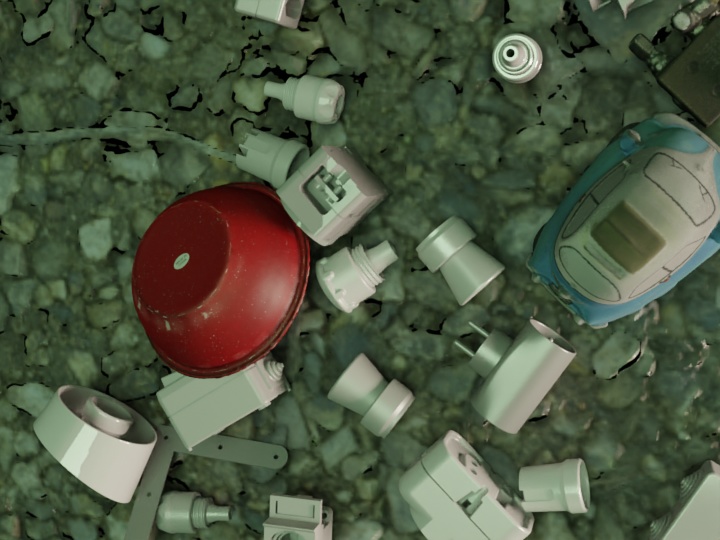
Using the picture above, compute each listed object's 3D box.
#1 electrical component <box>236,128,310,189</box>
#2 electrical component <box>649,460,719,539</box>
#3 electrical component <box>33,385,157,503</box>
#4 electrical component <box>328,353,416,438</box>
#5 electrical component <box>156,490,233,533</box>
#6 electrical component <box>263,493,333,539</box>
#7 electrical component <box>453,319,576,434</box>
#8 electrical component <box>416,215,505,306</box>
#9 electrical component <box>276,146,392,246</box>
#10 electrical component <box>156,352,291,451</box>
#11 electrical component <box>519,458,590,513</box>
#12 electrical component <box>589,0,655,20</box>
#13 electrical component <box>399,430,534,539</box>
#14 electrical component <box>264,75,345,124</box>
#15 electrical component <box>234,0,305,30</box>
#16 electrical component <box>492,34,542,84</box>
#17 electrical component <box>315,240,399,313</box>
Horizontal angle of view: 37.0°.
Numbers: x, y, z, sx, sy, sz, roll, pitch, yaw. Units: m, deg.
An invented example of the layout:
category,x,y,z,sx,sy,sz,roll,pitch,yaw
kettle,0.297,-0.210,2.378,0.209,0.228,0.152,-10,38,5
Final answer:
category,x,y,z,sx,sy,sz,roll,pitch,yaw
electrical component,-0.069,-0.087,0.842,0.046,0.040,0.040,24,101,16
electrical component,0.266,0.198,0.779,0.100,0.048,0.099,33,103,9
electrical component,-0.217,0.140,0.876,0.099,0.099,0.064,31,96,10
electrical component,0.009,0.098,0.838,0.055,0.045,0.045,37,103,8
electrical component,-0.136,0.201,0.892,0.061,0.035,0.035,-1,96,12
electrical component,-0.048,0.215,0.855,0.042,0.064,0.081,5,97,15
electrical component,0.108,0.069,0.810,0.079,0.043,0.077,36,103,9
electrical component,0.075,-0.008,0.810,0.045,0.045,0.055,-42,84,15
electrical component,-0.021,-0.056,0.806,0.056,0.089,0.050,-43,84,15
electrical component,-0.105,0.090,0.858,0.096,0.062,0.061,-31,87,16
electrical component,0.147,0.164,0.812,0.046,0.040,0.040,-9,94,21
electrical component,0.195,-0.218,0.758,0.081,0.042,0.063,-25,86,15
electrical component,0.078,0.179,0.824,0.095,0.054,0.059,46,105,6
electrical component,-0.045,-0.134,0.833,0.061,0.035,0.035,15,99,15
electrical component,-0.079,-0.237,0.824,0.076,0.047,0.083,19,100,12
electrical component,0.112,-0.153,0.776,0.035,0.061,0.035,2,96,15
electrical component,0.000,0.000,0.831,0.062,0.048,0.048,-32,87,9
